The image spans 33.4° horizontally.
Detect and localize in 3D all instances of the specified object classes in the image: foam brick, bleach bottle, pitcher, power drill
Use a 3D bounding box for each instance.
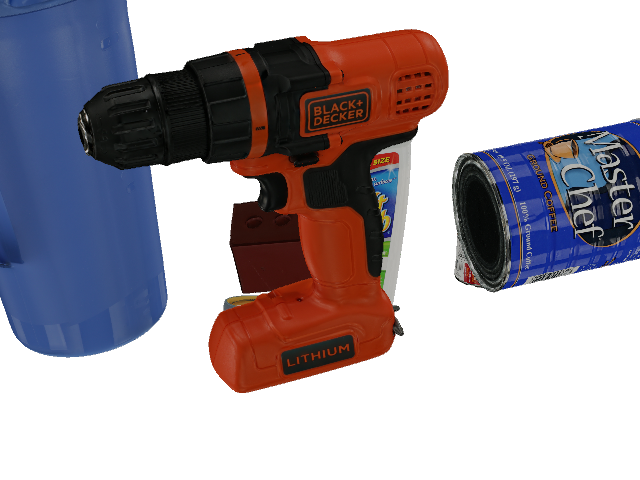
[{"bbox_3d":[-0.026,0.003,0.825,0.078,0.051,0.053,-6,39,5],"label":"foam brick"},{"bbox_3d":[0.033,-0.044,1.023,0.102,0.251,0.068,3,22,-4],"label":"bleach bottle"},{"bbox_3d":[-0.176,-0.046,0.674,0.149,0.243,0.145,-10,28,-7],"label":"pitcher"},{"bbox_3d":[-0.024,-0.011,0.550,0.184,0.188,0.057,-12,37,-17],"label":"power drill"}]

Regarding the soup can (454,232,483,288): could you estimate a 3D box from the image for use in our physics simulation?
[{"bbox_3d":[0.195,-0.003,1.269,0.068,0.102,0.068,0,22,0],"label":"soup can"}]

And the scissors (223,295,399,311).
[{"bbox_3d":[-0.009,0.087,1.193,0.201,0.016,0.096,4,22,0],"label":"scissors"}]

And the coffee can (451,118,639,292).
[{"bbox_3d":[0.179,-0.026,0.775,0.140,0.103,0.103,-12,2,-10],"label":"coffee can"}]
